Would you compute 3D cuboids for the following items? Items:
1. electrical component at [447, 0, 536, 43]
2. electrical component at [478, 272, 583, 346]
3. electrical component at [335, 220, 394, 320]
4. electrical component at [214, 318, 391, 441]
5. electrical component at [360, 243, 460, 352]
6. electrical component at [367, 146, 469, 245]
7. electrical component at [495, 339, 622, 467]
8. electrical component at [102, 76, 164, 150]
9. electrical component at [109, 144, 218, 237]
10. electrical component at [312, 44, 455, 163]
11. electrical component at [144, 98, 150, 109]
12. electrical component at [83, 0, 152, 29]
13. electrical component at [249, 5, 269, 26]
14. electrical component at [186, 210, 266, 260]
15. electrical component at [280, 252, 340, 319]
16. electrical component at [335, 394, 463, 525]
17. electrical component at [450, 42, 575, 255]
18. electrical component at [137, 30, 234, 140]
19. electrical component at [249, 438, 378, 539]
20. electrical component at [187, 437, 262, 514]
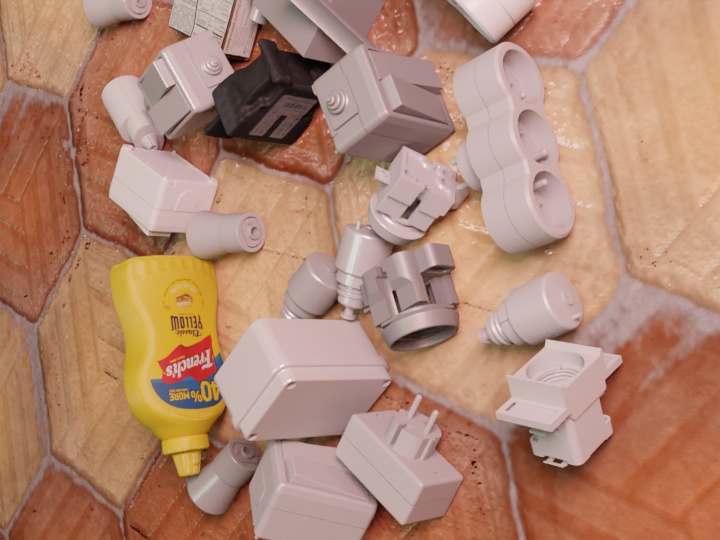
[{"bbox_3d":[0.078,-0.226,0.748,0.074,0.052,0.138,-43,58,9],"label":"electrical component"},{"bbox_3d":[0.111,0.031,0.714,0.078,0.040,0.040,-30,68,40],"label":"electrical component"},{"bbox_3d":[0.000,0.000,0.826,0.040,0.040,0.078,27,108,42],"label":"electrical component"},{"bbox_3d":[-0.042,0.083,0.815,0.078,0.113,0.057,-54,52,30],"label":"electrical component"},{"bbox_3d":[0.039,0.023,0.776,0.078,0.058,0.057,-33,63,39],"label":"electrical component"},{"bbox_3d":[0.036,-0.051,0.782,0.055,0.066,0.048,-53,20,40],"label":"electrical component"},{"bbox_3d":[0.128,0.084,0.674,0.042,0.081,0.063,6,122,46],"label":"electrical component"},{"bbox_3d":[-0.215,-0.145,1.042,0.043,0.043,0.081,-52,56,31],"label":"electrical component"},{"bbox_3d":[-0.188,-0.074,1.000,0.096,0.062,0.061,35,113,40],"label":"electrical component"},{"bbox_3d":[0.016,-0.120,0.774,0.061,0.096,0.061,-34,66,35],"label":"electrical component"},{"bbox_3d":[-0.177,-0.164,1.008,0.046,0.040,0.040,-25,72,48],"label":"electrical component"},{"bbox_3d":[-0.239,-0.265,1.072,0.065,0.044,0.044,5,93,40],"label":"electrical component"},{"bbox_3d":[-0.075,-0.238,0.905,0.043,0.043,0.062,41,118,37],"label":"electrical component"},{"bbox_3d":[-0.115,-0.032,0.942,0.065,0.044,0.044,-1,88,40],"label":"electrical component"},{"bbox_3d":[-0.041,0.020,0.867,0.078,0.040,0.040,-50,56,32],"label":"electrical component"},{"bbox_3d":[0.035,0.127,0.783,0.083,0.047,0.075,41,117,38],"label":"electrical component"},{"bbox_3d":[0.091,-0.076,0.729,0.074,0.052,0.138,-23,73,42],"label":"electrical component"},{"bbox_3d":[-0.149,-0.161,0.934,0.061,0.061,0.096,61,151,-3],"label":"electrical component"},{"bbox_3d":[-0.029,0.171,0.819,0.061,0.096,0.061,-109,40,-60],"label":"electrical component"},{"bbox_3d":[-0.115,0.177,0.937,0.065,0.044,0.044,-48,57,27],"label":"electrical component"}]
